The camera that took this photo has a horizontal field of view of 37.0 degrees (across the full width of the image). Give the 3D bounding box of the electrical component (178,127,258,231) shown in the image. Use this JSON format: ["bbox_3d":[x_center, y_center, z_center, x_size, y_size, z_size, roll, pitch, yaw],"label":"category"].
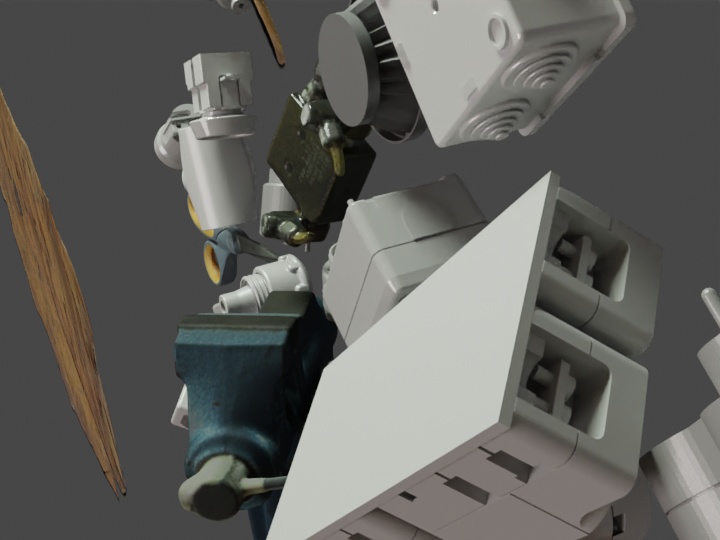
[{"bbox_3d":[-0.112,-0.072,0.819,0.079,0.044,0.077,5,109,67],"label":"electrical component"}]

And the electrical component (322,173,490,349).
[{"bbox_3d":[0.025,0.010,0.526,0.061,0.062,0.096,62,155,27],"label":"electrical component"}]

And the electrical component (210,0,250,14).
[{"bbox_3d":[-0.091,-0.193,0.695,0.078,0.040,0.040,59,153,33],"label":"electrical component"}]

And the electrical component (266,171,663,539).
[{"bbox_3d":[0.037,0.060,0.427,0.186,0.060,0.105,-44,22,50],"label":"electrical component"}]

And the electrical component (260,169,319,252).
[{"bbox_3d":[-0.040,-0.051,0.671,0.040,0.040,0.078,-170,84,-66],"label":"electrical component"}]

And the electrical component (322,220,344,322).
[{"bbox_3d":[0.000,0.000,0.603,0.043,0.043,0.062,42,140,53],"label":"electrical component"}]

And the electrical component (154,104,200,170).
[{"bbox_3d":[-0.144,-0.109,0.878,0.046,0.040,0.040,-42,65,59],"label":"electrical component"}]

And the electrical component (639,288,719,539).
[{"bbox_3d":[0.125,0.032,0.316,0.073,0.052,0.138,65,156,22],"label":"electrical component"}]

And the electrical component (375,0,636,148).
[{"bbox_3d":[0.048,-0.105,0.412,0.099,0.048,0.099,69,157,14],"label":"electrical component"}]

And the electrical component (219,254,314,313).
[{"bbox_3d":[-0.066,0.018,0.745,0.048,0.062,0.048,48,146,48],"label":"electrical component"}]

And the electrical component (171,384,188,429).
[{"bbox_3d":[-0.101,0.099,0.879,0.047,0.083,0.075,123,166,-61],"label":"electrical component"}]

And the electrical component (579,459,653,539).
[{"bbox_3d":[0.087,0.096,0.454,0.055,0.047,0.055,47,146,48],"label":"electrical component"}]

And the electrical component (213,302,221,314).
[{"bbox_3d":[-0.081,0.061,0.830,0.076,0.047,0.083,-22,84,68],"label":"electrical component"}]

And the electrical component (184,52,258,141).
[{"bbox_3d":[-0.097,-0.120,0.752,0.066,0.048,0.055,-177,80,-67],"label":"electrical component"}]
